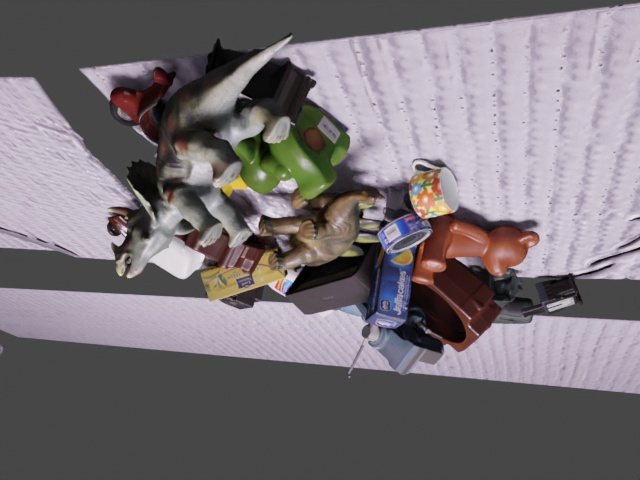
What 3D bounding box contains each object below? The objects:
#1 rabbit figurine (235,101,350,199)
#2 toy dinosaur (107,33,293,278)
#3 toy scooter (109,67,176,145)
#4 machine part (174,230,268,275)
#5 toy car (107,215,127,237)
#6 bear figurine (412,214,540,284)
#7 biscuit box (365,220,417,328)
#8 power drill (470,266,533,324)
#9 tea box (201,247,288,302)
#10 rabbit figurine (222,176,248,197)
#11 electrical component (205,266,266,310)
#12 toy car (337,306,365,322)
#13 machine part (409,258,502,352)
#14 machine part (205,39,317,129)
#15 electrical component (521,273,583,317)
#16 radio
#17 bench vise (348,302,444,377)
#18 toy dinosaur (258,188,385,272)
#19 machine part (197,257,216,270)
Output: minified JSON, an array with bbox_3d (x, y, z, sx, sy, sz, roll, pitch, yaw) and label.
[{"bbox_3d":[-0.069,-0.119,0.782,0.159,0.121,0.170,34,143,-28],"label":"rabbit figurine"},{"bbox_3d":[-0.158,-0.115,0.689,0.192,0.131,0.404,39,123,16],"label":"toy dinosaur"},{"bbox_3d":[-0.205,-0.180,0.768,0.184,0.075,0.135,26,149,-19],"label":"toy scooter"},{"bbox_3d":[-0.182,-0.001,0.991,0.179,0.056,0.179,27,-173,-4],"label":"machine part"},{"bbox_3d":[-0.397,0.003,1.233,0.089,0.053,0.202,-4,152,34],"label":"toy car"},{"bbox_3d":[0.273,0.026,0.948,0.196,0.132,0.120,17,159,0],"label":"bear figurine"},{"bbox_3d":[0.130,0.054,0.963,0.059,0.202,0.062,16,154,-10],"label":"biscuit box"},{"bbox_3d":[0.355,0.134,1.185,0.232,0.086,0.207,4,149,14],"label":"power drill"},{"bbox_3d":[-0.160,0.072,1.157,0.170,0.068,0.098,-17,-178,-1],"label":"tea box"},{"bbox_3d":[-0.207,-0.082,0.927,0.162,0.122,0.173,14,173,-2],"label":"rabbit figurine"},{"bbox_3d":[-0.192,0.099,1.277,0.134,0.115,0.058,27,154,-35],"label":"electrical component"},{"bbox_3d":[0.091,0.113,1.225,0.162,0.109,0.102,19,123,-9],"label":"toy car"},{"bbox_3d":[0.249,0.117,1.084,0.201,0.087,0.201,43,161,16],"label":"machine part"},{"bbox_3d":[-0.081,-0.201,0.689,0.139,0.084,0.039,26,180,-3],"label":"machine part"},{"bbox_3d":[0.474,0.120,1.112,0.119,0.048,0.074,-23,141,24],"label":"electrical component"},{"bbox_3d":[0.042,0.073,1.107,0.230,0.131,0.073,-20,119,47],"label":"radio"},{"bbox_3d":[0.130,0.169,1.061,0.223,0.241,0.128,9,116,-36],"label":"bench vise"},{"bbox_3d":[-0.002,-0.003,0.957,0.198,0.105,0.471,-2,166,-27],"label":"toy dinosaur"},{"bbox_3d":[-0.232,0.017,1.171,0.243,0.079,0.079,-16,144,43],"label":"machine part"}]
